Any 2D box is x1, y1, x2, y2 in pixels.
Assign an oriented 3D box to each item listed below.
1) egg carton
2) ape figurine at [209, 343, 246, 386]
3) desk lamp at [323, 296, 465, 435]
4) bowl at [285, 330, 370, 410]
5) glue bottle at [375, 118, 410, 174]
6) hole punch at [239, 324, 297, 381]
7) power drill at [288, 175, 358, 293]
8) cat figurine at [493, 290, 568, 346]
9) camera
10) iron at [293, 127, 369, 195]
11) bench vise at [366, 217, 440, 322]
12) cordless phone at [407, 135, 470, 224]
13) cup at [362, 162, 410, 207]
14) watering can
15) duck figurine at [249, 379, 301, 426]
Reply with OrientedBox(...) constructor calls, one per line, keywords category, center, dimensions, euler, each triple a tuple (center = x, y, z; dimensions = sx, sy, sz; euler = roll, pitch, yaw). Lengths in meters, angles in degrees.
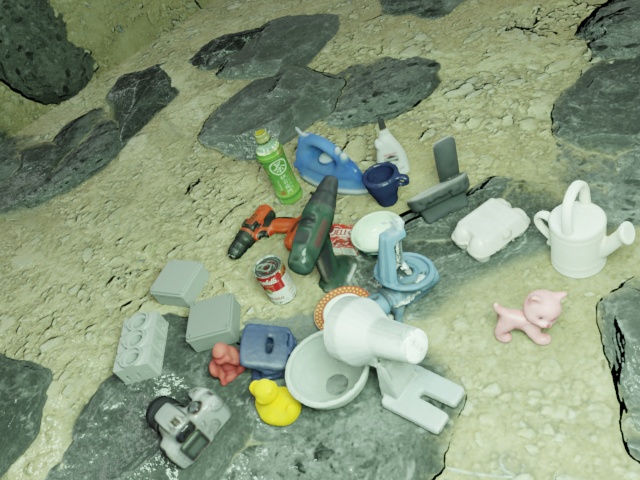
OrientedBox(category="egg carton", center=(0.360, -0.022, 1.207), dimensions=(0.150, 0.070, 0.107), euler=(-35, 43, -11))
OrientedBox(category="ape figurine", center=(-0.195, 0.247, 1.184), dimensions=(0.077, 0.092, 0.076), euler=(-4, 46, 23))
OrientedBox(category="desk lamp", center=(0.125, 0.202, 0.983), dimensions=(0.202, 0.214, 0.118), euler=(18, 57, 38))
OrientedBox(category="bowl", center=(0.023, 0.255, 1.083), dimensions=(0.167, 0.075, 0.167), euler=(-13, 43, 13))
OrientedBox(category="glue bottle", center=(0.171, -0.232, 1.435), dimensions=(0.078, 0.173, 0.037), euler=(-18, 42, 8))
OrientedBox(category="hole punch", center=(-0.103, 0.223, 1.164), dimensions=(0.101, 0.091, 0.108), euler=(-13, 43, 14))
OrientedBox(category="power drill", center=(0.011, 0.004, 1.243), dimensions=(0.075, 0.209, 0.230), euler=(4, 49, 29))
OrientedBox(category="cat figurine", center=(0.370, 0.127, 1.014), dimensions=(0.127, 0.118, 0.067), euler=(-2, 47, 24))
OrientedBox(category="camera", center=(-0.272, 0.342, 1.116), dimensions=(0.136, 0.101, 0.143), euler=(21, 59, 39))
OrientedBox(category="iron", center=(0.027, -0.215, 1.510), dimensions=(0.119, 0.142, 0.257), euler=(-43, 44, -18))
OrientedBox(category="bench vise", center=(0.143, 0.076, 1.099), dimensions=(0.121, 0.220, 0.208), euler=(12, 53, 34))
OrientedBox(category="cordless phone", center=(0.257, -0.143, 1.293), dimensions=(0.147, 0.185, 0.094), euler=(-29, 42, -5))
OrientedBox(category="cup", center=(0.169, -0.127, 1.388), dimensions=(0.117, 0.095, 0.092), euler=(6, 50, 30))
OrientedBox(category="watering can", center=(0.483, -0.026, 1.058), dimensions=(0.172, 0.194, 0.101), euler=(0, 48, 26))
OrientedBox(category="duck figurine", center=(-0.090, 0.299, 1.083), dimensions=(0.104, 0.086, 0.078), euler=(16, 56, 37))
